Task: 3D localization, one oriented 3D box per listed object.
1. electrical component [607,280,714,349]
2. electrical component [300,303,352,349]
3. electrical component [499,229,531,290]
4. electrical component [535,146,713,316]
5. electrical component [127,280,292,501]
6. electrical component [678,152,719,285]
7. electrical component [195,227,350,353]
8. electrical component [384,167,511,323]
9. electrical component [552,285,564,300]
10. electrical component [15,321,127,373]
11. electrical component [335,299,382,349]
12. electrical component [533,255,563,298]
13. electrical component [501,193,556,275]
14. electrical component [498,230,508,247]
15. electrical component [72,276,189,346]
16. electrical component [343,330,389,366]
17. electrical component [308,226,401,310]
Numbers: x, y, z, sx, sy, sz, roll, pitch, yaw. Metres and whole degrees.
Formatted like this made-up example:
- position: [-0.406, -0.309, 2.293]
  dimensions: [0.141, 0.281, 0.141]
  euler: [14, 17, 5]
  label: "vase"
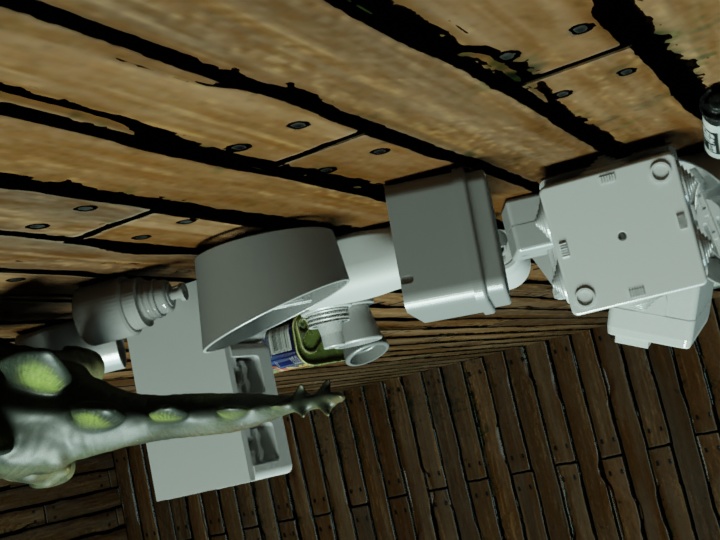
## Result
- position: [0.229, 0.021, 0.811]
  dimensions: [0.062, 0.061, 0.096]
  euler: [11, -163, 25]
  label: "electrical component"
- position: [-0.027, 0.032, 0.866]
  dimensions: [0.043, 0.062, 0.043]
  euler: [-13, 171, -2]
  label: "electrical component"
- position: [0.116, -0.010, 0.879]
  dimensions: [0.044, 0.044, 0.065]
  euler: [-14, 167, 9]
  label: "electrical component"
- position: [0.164, -0.024, 0.673]
  dimensions: [0.100, 0.099, 0.048]
  euler: [-15, -176, 15]
  label: "electrical component"
- position: [-0.113, 0.088, 0.808]
  dimensions: [0.089, 0.150, 0.062]
  euler: [-18, 169, 28]
  label: "electrical component"
- position: [0.249, -0.036, 0.729]
  dimensions: [0.064, 0.099, 0.099]
  euler: [-17, 173, -13]
  label: "electrical component"
- position: [-0.056, 0.010, 0.677]
  dimensions: [0.099, 0.064, 0.099]
  euler: [-12, 172, -2]
  label: "electrical component"
- position: [0.056, -0.012, 0.650]
  dimensions: [0.057, 0.078, 0.113]
  euler: [-11, 172, 8]
  label: "electrical component"
- position: [0.200, -0.014, 0.905]
  dimensions: [0.061, 0.061, 0.096]
  euler: [-6, 169, -38]
  label: "electrical component"
- position: [-0.228, 0.067, 0.863]
  dimensions: [0.077, 0.043, 0.079]
  euler: [-12, 172, -5]
  label: "electrical component"
- position: [-0.007, 0.039, 0.965]
  dimensions: [0.045, 0.055, 0.045]
  euler: [-13, 171, -2]
  label: "electrical component"
- position: [0.165, -0.016, 0.824]
  dimensions: [0.064, 0.081, 0.042]
  euler: [-38, 165, 13]
  label: "electrical component"
- position: [0.150, -0.018, 0.757]
  dimensions: [0.083, 0.075, 0.047]
  euler: [-13, 172, 2]
  label: "electrical component"
- position: [0.067, -0.010, 0.791]
  dimensions: [0.066, 0.048, 0.055]
  euler: [-7, 162, -32]
  label: "electrical component"
- position: [-0.150, 0.023, 0.702]
  dimensions: [0.078, 0.040, 0.040]
  euler: [-14, 171, 10]
  label: "electrical component"
- position: [-0.005, 0.053, 1.020]
  dimensions: [0.044, 0.065, 0.044]
  euler: [-20, 156, -10]
  label: "electrical component"
- position: [0.000, 0.000, 0.763]
  dimensions: [0.077, 0.043, 0.079]
  euler: [-14, 172, 10]
  label: "electrical component"
